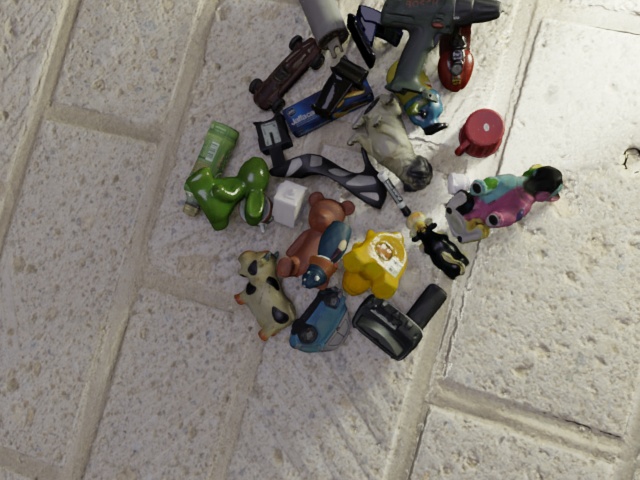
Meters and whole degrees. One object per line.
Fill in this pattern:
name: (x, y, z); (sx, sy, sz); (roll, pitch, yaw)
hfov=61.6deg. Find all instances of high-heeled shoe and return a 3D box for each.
high-heeled shoe: (0.019, -0.119, 1.179); (0.249, 0.086, 0.145); (-11, 86, 7)

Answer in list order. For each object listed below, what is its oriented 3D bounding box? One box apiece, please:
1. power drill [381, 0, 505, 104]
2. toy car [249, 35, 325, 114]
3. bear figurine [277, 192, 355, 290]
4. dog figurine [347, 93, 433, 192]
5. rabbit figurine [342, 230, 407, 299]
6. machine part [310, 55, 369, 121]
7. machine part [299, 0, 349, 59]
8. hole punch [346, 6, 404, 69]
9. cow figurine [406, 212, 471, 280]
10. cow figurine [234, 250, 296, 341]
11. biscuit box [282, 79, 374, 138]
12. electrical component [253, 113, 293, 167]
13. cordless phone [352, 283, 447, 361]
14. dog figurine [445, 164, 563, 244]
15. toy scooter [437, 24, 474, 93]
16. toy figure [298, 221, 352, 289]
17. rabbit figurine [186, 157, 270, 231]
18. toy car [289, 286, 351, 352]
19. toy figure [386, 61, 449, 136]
power drill: (0.222, -0.379, 1.058); (0.232, 0.086, 0.207); (16, 110, 16)
toy car: (-0.076, -0.383, 1.235); (0.202, 0.053, 0.089); (-46, 77, 5)
bear figurine: (-0.002, -0.004, 1.153); (0.120, 0.132, 0.195); (21, 95, 6)
dog figurine: (0.171, -0.211, 1.168); (0.190, 0.121, 0.172); (38, 58, -20)
rabbit figurine: (0.100, 0.050, 1.123); (0.122, 0.173, 0.162); (30, 53, -4)
machine part: (0.039, -0.323, 1.154); (0.084, 0.039, 0.139); (38, 91, 6)
machine part: (0.002, -0.521, 1.213); (0.079, 0.079, 0.243); (-21, 78, 8)
hole punch: (0.118, -0.452, 1.167); (0.092, 0.142, 0.115); (-32, 95, 8)
cow figurine: (0.240, 0.009, 1.121); (0.068, 0.098, 0.167); (-45, 79, 11)
cow figurine: (-0.120, 0.107, 1.186); (0.127, 0.085, 0.195); (-36, 78, 12)
biscuit box: (0.019, -0.302, 1.205); (0.203, 0.059, 0.063); (-26, 82, 8)
electrical component: (-0.101, -0.222, 1.227); (0.075, 0.047, 0.119); (-21, 83, 9)
cordless phone: (0.171, 0.148, 1.142); (0.147, 0.088, 0.184); (38, 82, 12)
dog figurine: (0.389, -0.084, 1.104); (0.219, 0.191, 0.108); (-19, 77, -26)
toy scooter: (0.288, -0.411, 1.127); (0.075, 0.135, 0.183); (1, 87, 8)
toy figure: (0.014, 0.034, 1.068); (0.058, 0.064, 0.154); (31, 72, -9)
rabbit figurine: (-0.177, -0.106, 1.146); (0.170, 0.121, 0.159); (-31, 84, -8)
toy car: (0.012, 0.183, 1.155); (0.103, 0.109, 0.161); (40, 81, -12)
toy figure: (0.209, -0.310, 1.161); (0.089, 0.082, 0.180); (-23, 84, 6)
